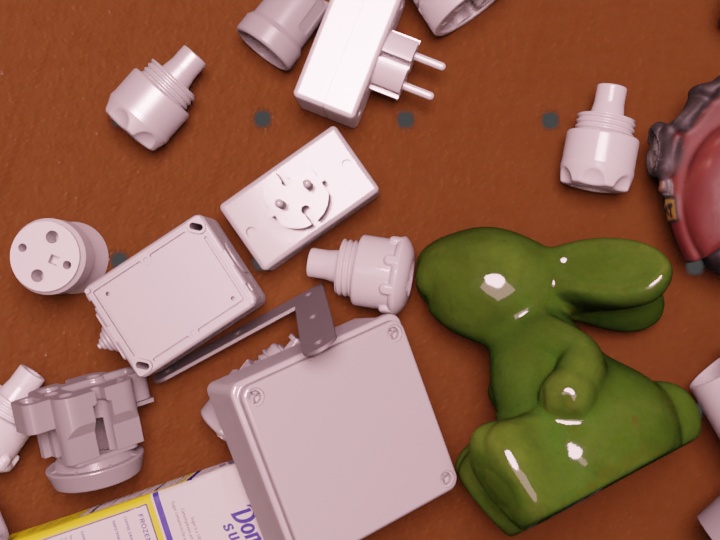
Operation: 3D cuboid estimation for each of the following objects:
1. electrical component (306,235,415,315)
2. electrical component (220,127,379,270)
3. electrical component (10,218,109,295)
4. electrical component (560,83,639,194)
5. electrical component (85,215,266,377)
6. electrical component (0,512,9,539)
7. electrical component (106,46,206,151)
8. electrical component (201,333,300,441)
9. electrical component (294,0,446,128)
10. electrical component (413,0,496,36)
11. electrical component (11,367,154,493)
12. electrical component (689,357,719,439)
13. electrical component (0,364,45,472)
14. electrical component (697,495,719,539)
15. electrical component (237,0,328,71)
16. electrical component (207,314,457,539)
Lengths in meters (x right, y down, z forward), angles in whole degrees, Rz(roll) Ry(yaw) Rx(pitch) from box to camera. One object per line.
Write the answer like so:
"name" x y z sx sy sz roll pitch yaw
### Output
"electrical component" 0.000 0.000 0.640 0.062 0.048 0.048 9 90 8
"electrical component" -0.036 -0.042 0.625 0.083 0.076 0.047 -35 89 1
"electrical component" -0.179 -0.008 0.640 0.045 0.055 0.045 0 90 2
"electrical component" 0.143 -0.078 0.635 0.043 0.043 0.062 11 89 2
"electrical component" -0.112 0.019 0.635 0.096 0.061 0.061 -33 89 1
"electrical component" -0.253 0.141 0.624 0.059 0.054 0.095 -45 47 1
"electrical component" -0.119 -0.106 0.644 0.043 0.043 0.062 42 90 2
"electrical component" -0.061 0.072 0.643 0.040 0.040 0.078 38 91 2
"electrical component" 0.012 -0.125 0.638 0.076 0.047 0.083 22 91 2
"electrical component" 0.053 -0.174 0.634 0.055 0.055 0.047 -35 85 2
"electrical component" -0.160 0.095 0.634 0.078 0.058 0.057 -16 100 -38
"electrical component" 0.238 0.063 0.606 0.099 0.099 0.064 -35 82 2
"electrical component" -0.216 0.087 0.648 0.048 0.048 0.062 35 84 2
"electrical component" 0.239 0.160 0.604 0.064 0.099 0.099 -39 89 8
"electrical component" -0.045 -0.149 0.644 0.040 0.040 0.046 37 86 2
"electrical component" -0.015 0.094 0.609 0.109 0.056 0.108 -23 97 -26
